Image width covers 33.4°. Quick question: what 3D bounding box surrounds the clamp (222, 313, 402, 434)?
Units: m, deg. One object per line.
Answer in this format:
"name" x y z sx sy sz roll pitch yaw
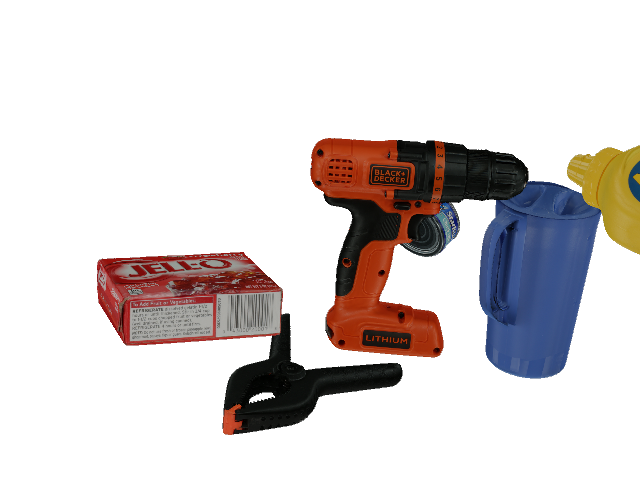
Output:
"clamp" -0.022 0.147 1.107 0.165 0.036 0.209 17 28 23

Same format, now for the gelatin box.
"gelatin box" -0.074 0.030 0.590 0.089 0.030 0.073 -2 16 -21

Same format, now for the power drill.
"power drill" 0.079 0.005 0.923 0.184 0.188 0.057 5 16 1

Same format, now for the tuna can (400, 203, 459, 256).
"tuna can" 0.115 -0.024 1.226 0.086 0.086 0.033 0 35 49

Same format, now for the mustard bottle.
"mustard bottle" 0.235 -0.017 0.660 0.096 0.058 0.192 -29 38 -32

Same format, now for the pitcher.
"pitcher" 0.273 0.055 1.384 0.149 0.243 0.145 5 23 3
